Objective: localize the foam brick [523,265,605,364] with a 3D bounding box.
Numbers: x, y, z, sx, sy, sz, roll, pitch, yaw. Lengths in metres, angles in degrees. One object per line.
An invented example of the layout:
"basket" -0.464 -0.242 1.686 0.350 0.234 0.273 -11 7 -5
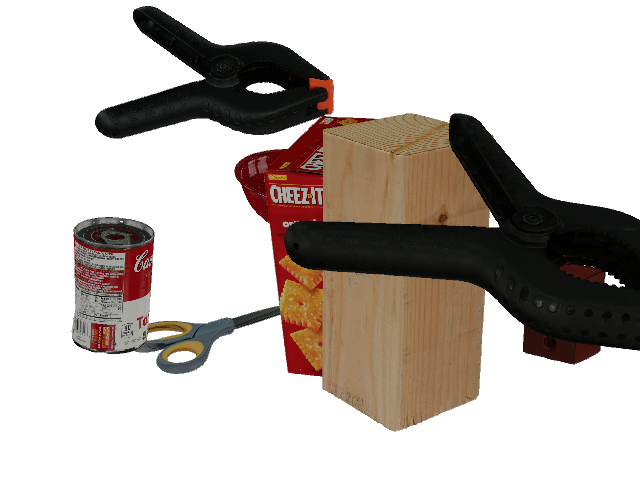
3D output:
"foam brick" 0.214 0.063 0.938 0.053 0.078 0.051 11 18 39

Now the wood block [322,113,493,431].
"wood block" 0.062 0.021 0.786 0.090 0.206 0.090 -14 25 -35

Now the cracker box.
"cracker box" 0.014 0.003 1.055 0.072 0.214 0.164 4 26 19

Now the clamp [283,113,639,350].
"clamp" 0.097 0.006 0.548 0.164 0.036 0.210 -30 46 -33

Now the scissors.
"scissors" -0.104 0.104 1.149 0.201 0.016 0.096 -6 30 -22

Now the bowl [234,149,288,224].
"bowl" -0.024 -0.054 1.264 0.162 0.055 0.162 6 26 -3

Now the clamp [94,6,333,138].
"clamp" -0.075 -0.125 0.790 0.171 0.120 0.039 2 -26 -2

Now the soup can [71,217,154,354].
"soup can" -0.181 0.039 0.923 0.068 0.102 0.068 6 20 -2
